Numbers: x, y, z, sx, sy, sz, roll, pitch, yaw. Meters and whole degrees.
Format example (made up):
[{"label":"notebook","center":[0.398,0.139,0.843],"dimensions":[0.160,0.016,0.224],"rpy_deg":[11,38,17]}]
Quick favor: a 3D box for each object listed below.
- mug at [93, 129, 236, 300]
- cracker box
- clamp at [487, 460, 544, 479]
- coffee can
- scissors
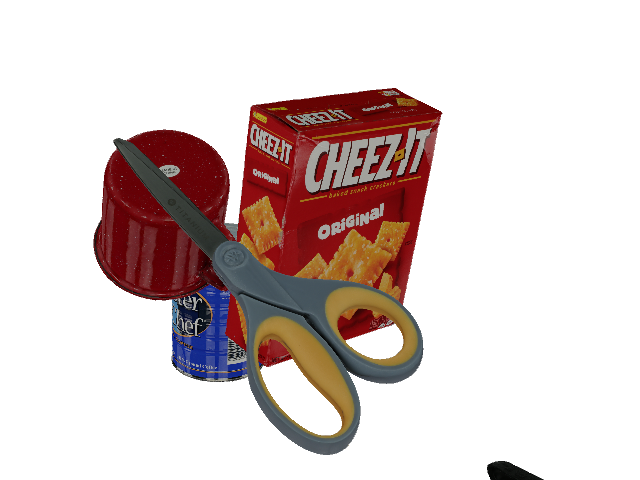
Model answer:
[{"label":"mug","center":[-0.096,-0.012,0.715],"dimensions":[0.093,0.117,0.082],"rpy_deg":[-38,-20,-32]},{"label":"cracker box","center":[0.011,-0.013,0.917],"dimensions":[0.163,0.214,0.072],"rpy_deg":[-13,34,-39]},{"label":"clamp","center":[0.215,0.241,0.835],"dimensions":[0.210,0.036,0.164],"rpy_deg":[0,33,25]},{"label":"coffee can","center":[-0.107,0.064,1.133],"dimensions":[0.103,0.140,0.103],"rpy_deg":[2,22,-1]},{"label":"scissors","center":[-0.023,0.011,0.532],"dimensions":[0.096,0.202,0.016],"rpy_deg":[-19,-28,-19]}]
